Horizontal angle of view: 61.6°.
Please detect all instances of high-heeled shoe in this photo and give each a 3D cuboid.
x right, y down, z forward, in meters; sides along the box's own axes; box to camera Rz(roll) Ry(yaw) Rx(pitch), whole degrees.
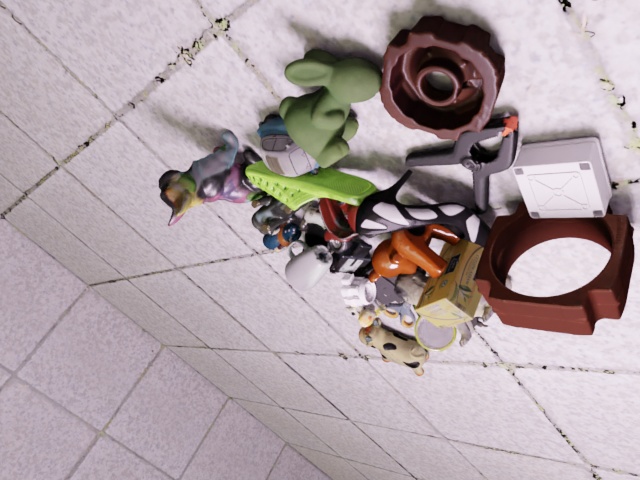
[{"bbox_3d":[0.186,-0.012,0.933,0.249,0.145,0.086,35,-175,-7],"label":"high-heeled shoe"}]

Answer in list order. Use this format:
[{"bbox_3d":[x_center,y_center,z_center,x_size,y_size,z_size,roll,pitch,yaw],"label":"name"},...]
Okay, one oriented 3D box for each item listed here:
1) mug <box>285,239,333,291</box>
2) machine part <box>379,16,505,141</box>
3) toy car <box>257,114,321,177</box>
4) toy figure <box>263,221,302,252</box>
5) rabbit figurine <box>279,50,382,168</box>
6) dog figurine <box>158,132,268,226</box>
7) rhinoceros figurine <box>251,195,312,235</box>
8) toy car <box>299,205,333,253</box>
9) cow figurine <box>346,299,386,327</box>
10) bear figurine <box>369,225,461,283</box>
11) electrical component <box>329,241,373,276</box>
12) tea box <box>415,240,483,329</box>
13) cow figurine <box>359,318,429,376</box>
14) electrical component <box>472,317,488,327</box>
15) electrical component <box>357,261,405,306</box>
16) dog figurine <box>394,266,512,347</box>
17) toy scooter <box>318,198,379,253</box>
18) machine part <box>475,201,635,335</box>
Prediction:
[{"bbox_3d":[-0.025,0.045,1.199,0.107,0.081,0.109,-40,75,46],"label":"mug"},{"bbox_3d":[0.169,-0.223,0.750,0.179,0.056,0.179,22,147,15],"label":"machine part"},{"bbox_3d":[-0.055,-0.169,0.987,0.162,0.103,0.109,10,142,30],"label":"toy car"},{"bbox_3d":[-0.086,-0.012,1.285,0.154,0.058,0.064,-17,102,56],"label":"toy figure"},{"bbox_3d":[0.023,-0.230,0.850,0.159,0.121,0.170,44,130,-7],"label":"rabbit figurine"},{"bbox_3d":[-0.225,-0.103,1.123,0.191,0.219,0.108,41,152,-14],"label":"dog figurine"},{"bbox_3d":[-0.090,-0.069,1.169,0.190,0.112,0.073,-36,84,44],"label":"rhinoceros figurine"},{"bbox_3d":[-0.003,-0.004,1.227,0.074,0.056,0.201,17,148,12],"label":"toy car"},{"bbox_3d":[0.103,0.153,1.288,0.098,0.068,0.167,51,-174,6],"label":"cow figurine"},{"bbox_3d":[0.174,0.030,1.048,0.132,0.120,0.195,30,151,8],"label":"bear figurine"},{"bbox_3d":[0.071,0.030,1.182,0.075,0.048,0.119,5,142,-21],"label":"electrical component"},{"bbox_3d":[0.253,0.071,0.989,0.068,0.169,0.098,37,147,-8],"label":"tea box"},{"bbox_3d":[0.192,0.282,1.439,0.195,0.085,0.127,20,154,25],"label":"cow figurine"},{"bbox_3d":[0.327,0.163,1.186,0.078,0.045,0.102,41,162,49],"label":"electrical component"},{"bbox_3d":[0.153,0.088,1.217,0.115,0.058,0.134,35,150,-8],"label":"electrical component"},{"bbox_3d":[0.264,0.095,1.087,0.191,0.172,0.121,43,-177,15],"label":"dog figurine"},{"bbox_3d":[0.056,-0.056,1.078,0.184,0.075,0.135,-28,95,47],"label":"toy scooter"},{"bbox_3d":[0.355,0.037,0.814,0.201,0.201,0.087,2,141,40],"label":"machine part"}]
